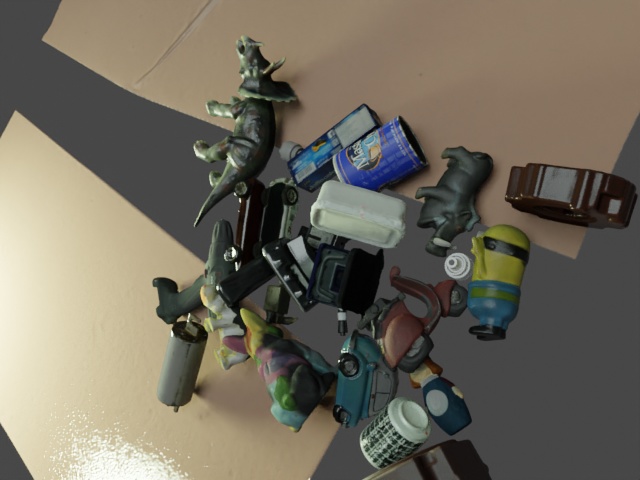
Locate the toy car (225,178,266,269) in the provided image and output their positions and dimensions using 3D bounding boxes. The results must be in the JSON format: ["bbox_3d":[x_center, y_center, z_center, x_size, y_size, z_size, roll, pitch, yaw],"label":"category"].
[{"bbox_3d":[-0.151,-0.029,1.118,0.053,0.089,0.202,3,81,32],"label":"toy car"}]

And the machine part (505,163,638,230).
[{"bbox_3d":[0.354,-0.059,0.767,0.180,0.179,0.056,15,90,33],"label":"machine part"}]

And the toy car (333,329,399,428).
[{"bbox_3d":[0.081,0.237,0.904,0.103,0.109,0.161,6,94,12],"label":"toy car"}]

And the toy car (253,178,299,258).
[{"bbox_3d":[-0.087,-0.030,1.099,0.074,0.056,0.201,-1,76,38],"label":"toy car"}]

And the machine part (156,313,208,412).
[{"bbox_3d":[-0.285,0.255,1.108,0.079,0.079,0.243,34,118,33],"label":"machine part"}]

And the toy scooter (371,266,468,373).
[{"bbox_3d":[0.145,0.115,0.872,0.135,0.075,0.184,38,69,17],"label":"toy scooter"}]

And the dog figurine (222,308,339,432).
[{"bbox_3d":[-0.083,0.218,0.958,0.219,0.191,0.108,34,104,11],"label":"dog figurine"}]

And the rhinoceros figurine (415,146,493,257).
[{"bbox_3d":[0.225,-0.064,0.909,0.112,0.073,0.190,27,91,23],"label":"rhinoceros figurine"}]

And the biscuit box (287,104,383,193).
[{"bbox_3d":[0.032,-0.176,1.055,0.203,0.062,0.059,-34,63,21],"label":"biscuit box"}]

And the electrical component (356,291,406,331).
[{"bbox_3d":[0.107,0.123,0.934,0.094,0.063,0.021,-45,59,13],"label":"electrical component"}]

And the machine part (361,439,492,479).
[{"bbox_3d":[0.134,0.366,0.776,0.201,0.201,0.087,-35,60,20],"label":"machine part"}]

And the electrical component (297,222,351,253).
[{"bbox_3d":[-0.002,-0.003,1.044,0.119,0.047,0.074,24,91,32],"label":"electrical component"}]

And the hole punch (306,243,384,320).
[{"bbox_3d":[0.046,0.070,0.955,0.092,0.115,0.142,6,78,38],"label":"hole punch"}]

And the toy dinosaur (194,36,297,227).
[{"bbox_3d":[-0.158,-0.216,1.158,0.192,0.131,0.404,7,88,33],"label":"toy dinosaur"}]

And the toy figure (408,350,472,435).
[{"bbox_3d":[0.184,0.234,0.866,0.064,0.057,0.155,-31,60,-3],"label":"toy figure"}]

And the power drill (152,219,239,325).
[{"bbox_3d":[-0.263,0.088,1.171,0.207,0.086,0.232,-18,72,19],"label":"power drill"}]

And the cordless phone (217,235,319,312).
[{"bbox_3d":[-0.082,0.085,0.974,0.146,0.184,0.089,57,148,-1],"label":"cordless phone"}]

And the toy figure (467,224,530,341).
[{"bbox_3d":[0.277,0.065,0.836,0.089,0.082,0.180,5,73,14],"label":"toy figure"}]

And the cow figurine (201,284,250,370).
[{"bbox_3d":[-0.176,0.160,1.060,0.068,0.098,0.167,-3,103,67],"label":"cow figurine"}]

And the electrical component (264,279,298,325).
[{"bbox_3d":[-0.074,0.122,1.062,0.078,0.045,0.102,-14,66,58],"label":"electrical component"}]
